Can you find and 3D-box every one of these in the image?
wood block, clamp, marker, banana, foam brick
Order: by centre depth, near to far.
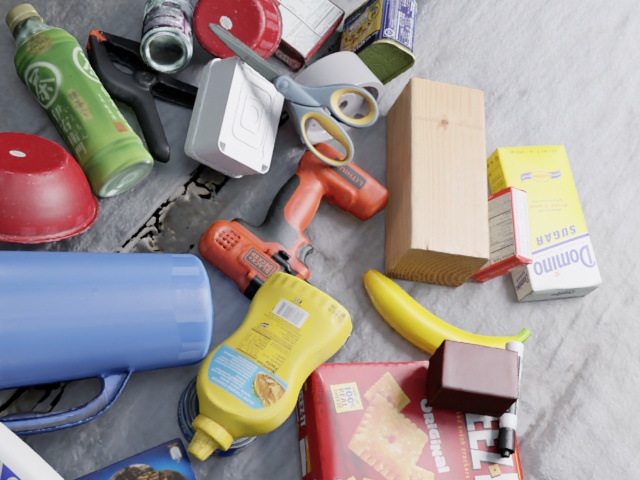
[{"bbox_3d":[0.147,0.135,1.034,0.078,0.053,0.051,10,58,-8],"label":"foam brick"},{"bbox_3d":[0.189,0.159,1.062,0.020,0.020,0.121,16,60,-10],"label":"marker"},{"bbox_3d":[0.130,0.095,1.141,0.197,0.037,0.069,23,45,-8],"label":"banana"},{"bbox_3d":[-0.179,-0.167,1.158,0.171,0.039,0.120,50,46,9],"label":"clamp"},{"bbox_3d":[0.127,-0.063,1.177,0.090,0.090,0.206,8,65,-13],"label":"wood block"}]

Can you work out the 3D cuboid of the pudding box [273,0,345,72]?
[{"bbox_3d":[-0.041,-0.263,1.241,0.113,0.039,0.090,39,61,-1],"label":"pudding box"}]

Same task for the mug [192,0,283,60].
[{"bbox_3d":[-0.088,-0.247,1.165,0.093,0.081,0.117,21,100,4],"label":"mug"}]

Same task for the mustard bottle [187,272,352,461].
[{"bbox_3d":[-0.059,0.126,1.004,0.096,0.058,0.191,30,68,22],"label":"mustard bottle"}]

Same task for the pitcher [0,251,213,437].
[{"bbox_3d":[-0.226,0.081,0.988,0.242,0.149,0.145,-2,27,-21],"label":"pitcher"}]

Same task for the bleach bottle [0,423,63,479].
[{"bbox_3d":[-0.229,0.236,0.876,0.251,0.068,0.102,38,85,-2],"label":"bleach bottle"}]

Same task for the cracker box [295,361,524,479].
[{"bbox_3d":[0.089,0.206,1.057,0.213,0.072,0.164,1,67,-17],"label":"cracker box"}]

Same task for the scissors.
[{"bbox_3d":[-0.017,-0.167,1.100,0.096,0.016,0.201,-34,105,8],"label":"scissors"}]

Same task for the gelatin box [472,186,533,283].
[{"bbox_3d":[0.197,-0.005,1.180,0.030,0.073,0.089,17,61,-35],"label":"gelatin box"}]

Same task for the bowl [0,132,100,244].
[{"bbox_3d":[-0.289,-0.059,1.018,0.162,0.055,0.162,11,27,-6],"label":"bowl"}]

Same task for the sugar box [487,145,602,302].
[{"bbox_3d":[0.254,-0.021,1.222,0.093,0.048,0.176,-5,68,-19],"label":"sugar box"}]

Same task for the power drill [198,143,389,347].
[{"bbox_3d":[-0.007,0.001,1.124,0.184,0.057,0.187,39,62,2],"label":"power drill"}]

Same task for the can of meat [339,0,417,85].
[{"bbox_3d":[0.065,-0.229,1.223,0.057,0.102,0.084,24,58,-29],"label":"can of meat"}]

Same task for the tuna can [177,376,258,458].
[{"bbox_3d":[-0.094,0.166,1.039,0.086,0.034,0.086,6,65,-14],"label":"tuna can"}]
